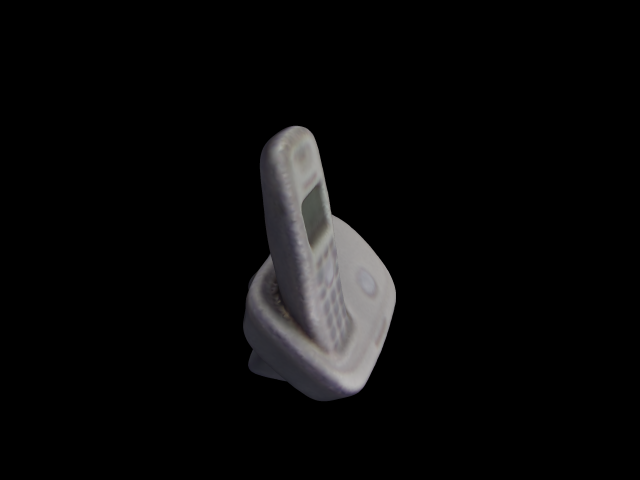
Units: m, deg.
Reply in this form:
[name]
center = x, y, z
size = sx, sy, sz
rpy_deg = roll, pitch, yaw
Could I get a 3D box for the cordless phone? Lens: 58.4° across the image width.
[cordless phone]
center = 0.004, 0.001, 0.400
size = 0.094, 0.185, 0.148
rpy_deg = 8, 32, 14
